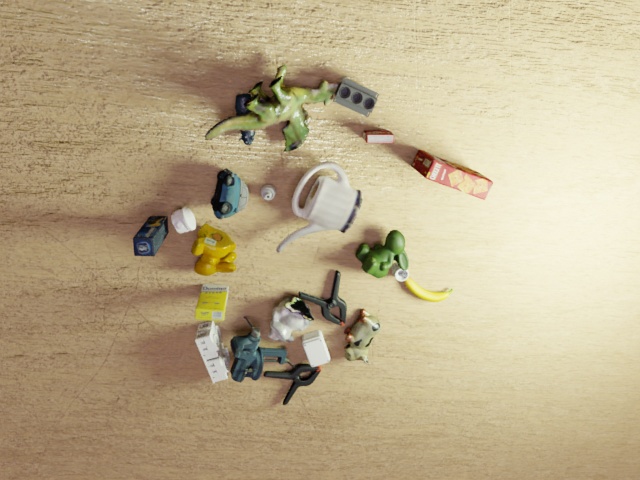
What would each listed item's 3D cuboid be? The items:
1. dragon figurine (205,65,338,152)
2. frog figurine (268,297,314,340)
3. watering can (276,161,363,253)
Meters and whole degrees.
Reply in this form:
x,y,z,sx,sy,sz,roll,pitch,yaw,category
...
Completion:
x,y,z,sx,sy,sz,roll,pitch,yaw,category
-0.123,-0.363,1.552,0.238,0.410,0.124,50,0,-35,dragon figurine
-0.109,0.284,1.809,0.136,0.157,0.125,22,31,-29,frog figurine
0.005,-0.085,1.681,0.223,0.343,0.105,21,16,-14,watering can
